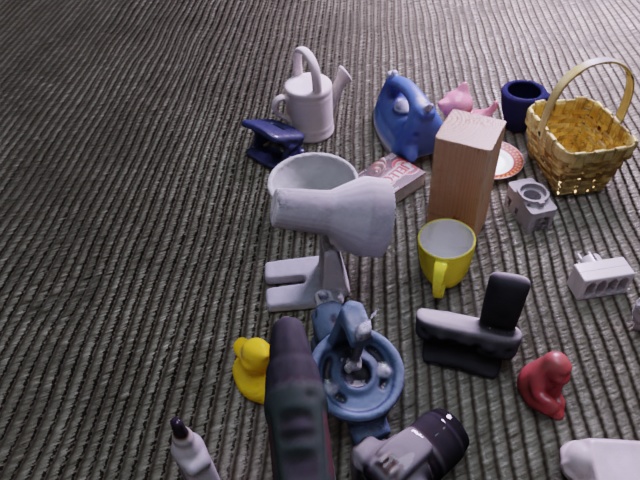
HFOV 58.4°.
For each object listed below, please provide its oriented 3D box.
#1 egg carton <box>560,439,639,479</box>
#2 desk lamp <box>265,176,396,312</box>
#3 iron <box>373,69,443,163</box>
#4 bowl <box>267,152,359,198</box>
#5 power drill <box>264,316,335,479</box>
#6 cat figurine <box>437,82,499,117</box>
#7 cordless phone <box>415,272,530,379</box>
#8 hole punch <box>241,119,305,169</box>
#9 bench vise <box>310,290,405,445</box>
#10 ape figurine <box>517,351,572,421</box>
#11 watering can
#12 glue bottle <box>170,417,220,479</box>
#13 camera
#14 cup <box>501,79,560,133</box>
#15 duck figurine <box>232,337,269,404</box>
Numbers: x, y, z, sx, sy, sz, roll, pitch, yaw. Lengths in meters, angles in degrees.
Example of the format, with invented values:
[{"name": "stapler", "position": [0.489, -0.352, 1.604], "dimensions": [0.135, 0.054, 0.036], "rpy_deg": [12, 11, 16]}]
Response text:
[{"name": "egg carton", "position": [0.361, 0.289, 0.666], "dimensions": [0.150, 0.069, 0.107], "rpy_deg": [1, 46, 4]}, {"name": "desk lamp", "position": [0.008, 0.003, 0.867], "dimensions": [0.203, 0.214, 0.118], "rpy_deg": [-7, 45, -3]}, {"name": "iron", "position": [0.173, -0.275, 1.182], "dimensions": [0.119, 0.141, 0.257], "rpy_deg": [-16, 47, -12]}, {"name": "bowl", "position": [-0.011, -0.083, 1.051], "dimensions": [0.167, 0.075, 0.167], "rpy_deg": [-2, 45, 2]}, {"name": "power drill", "position": [-0.022, 0.232, 0.646], "dimensions": [0.075, 0.209, 0.229], "rpy_deg": [-8, 45, -4]}, {"name": "cat figurine", "position": [0.305, -0.268, 1.184], "dimensions": [0.127, 0.118, 0.067], "rpy_deg": [5, 46, 8]}, {"name": "cordless phone", "position": [0.208, 0.095, 0.784], "dimensions": [0.147, 0.185, 0.094], "rpy_deg": [8, 47, 11]}, {"name": "hole punch", "position": [-0.095, -0.214, 1.173], "dimensions": [0.108, 0.091, 0.101], "rpy_deg": [31, 55, 29]}, {"name": "bench vise", "position": [0.024, 0.135, 0.731], "dimensions": [0.122, 0.220, 0.206], "rpy_deg": [-29, 51, -23]}, {"name": "ape figurine", "position": [0.305, 0.183, 0.758], "dimensions": [0.078, 0.092, 0.076], "rpy_deg": [-35, 53, -27]}, {"name": "watering can", "position": [-0.018, -0.312, 1.193], "dimensions": [0.100, 0.194, 0.173], "rpy_deg": [30, 54, 29]}, {"name": "glue bottle", "position": [-0.146, 0.251, 0.660], "dimensions": [0.037, 0.173, 0.078], "rpy_deg": [-31, 51, -24]}, {"name": "camera", "position": [0.124, 0.270, 0.677], "dimensions": [0.137, 0.101, 0.142], "rpy_deg": [-31, 52, -25]}, {"name": "cup", "position": [0.432, -0.272, 1.197], "dimensions": [0.117, 0.095, 0.092], "rpy_deg": [14, 48, 17]}, {"name": "duck figurine", "position": [-0.080, 0.174, 0.793], "dimensions": [0.104, 0.086, 0.078], "rpy_deg": [29, 54, 28]}]
